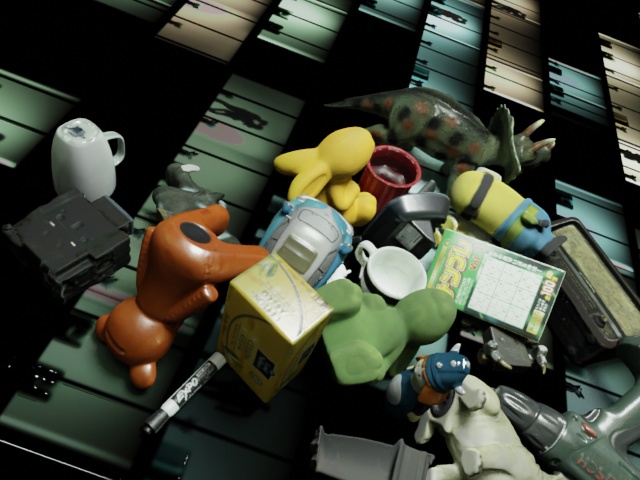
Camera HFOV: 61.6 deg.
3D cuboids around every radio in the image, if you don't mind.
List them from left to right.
[{"bbox_3d":[0.408,0.077,0.853,0.131,0.073,0.230,-9,56,-24],"label":"radio"}]

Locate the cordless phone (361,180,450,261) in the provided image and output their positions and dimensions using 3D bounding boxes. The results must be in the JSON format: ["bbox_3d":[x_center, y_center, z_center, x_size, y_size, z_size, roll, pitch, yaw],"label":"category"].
[{"bbox_3d":[0.151,-0.048,0.817,0.089,0.146,0.184,39,54,4],"label":"cordless phone"}]

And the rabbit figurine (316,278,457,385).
[{"bbox_3d":[0.087,0.119,0.664,0.170,0.159,0.121,-15,59,-6],"label":"rabbit figurine"}]

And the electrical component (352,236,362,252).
[{"bbox_3d":[-0.002,-0.002,0.781,0.119,0.074,0.048,-11,57,-20],"label":"electrical component"}]

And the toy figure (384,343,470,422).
[{"bbox_3d":[0.123,0.171,0.632,0.058,0.154,0.064,-13,62,-26],"label":"toy figure"}]

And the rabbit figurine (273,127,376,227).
[{"bbox_3d":[0.013,-0.100,0.800,0.162,0.173,0.122,-6,59,-27],"label":"rabbit figurine"}]

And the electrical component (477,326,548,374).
[{"bbox_3d":[0.275,0.158,0.765,0.102,0.045,0.078,12,52,-8],"label":"electrical component"}]

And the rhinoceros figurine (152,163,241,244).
[{"bbox_3d":[-0.172,-0.030,0.747,0.112,0.073,0.190,-22,63,-30],"label":"rhinoceros figurine"}]

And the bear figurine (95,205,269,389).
[{"bbox_3d":[-0.167,0.066,0.628,0.120,0.195,0.132,41,26,23],"label":"bear figurine"}]

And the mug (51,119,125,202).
[{"bbox_3d":[-0.318,-0.116,0.745,0.081,0.107,0.109,44,55,15],"label":"mug"}]

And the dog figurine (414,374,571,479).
[{"bbox_3d":[0.225,0.256,0.651,0.190,0.121,0.172,26,52,-16],"label":"dog figurine"}]

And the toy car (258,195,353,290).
[{"bbox_3d":[-0.029,0.016,0.672,0.109,0.103,0.161,36,80,2],"label":"toy car"}]

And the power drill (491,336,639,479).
[{"bbox_3d":[0.364,0.219,0.693,0.207,0.086,0.232,-40,77,-19],"label":"power drill"}]

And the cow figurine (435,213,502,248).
[{"bbox_3d":[0.259,0.025,0.853,0.098,0.068,0.167,-16,60,-35],"label":"cow figurine"}]

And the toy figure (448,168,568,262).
[{"bbox_3d":[0.280,-0.038,0.817,0.180,0.082,0.089,45,39,16],"label":"toy figure"}]

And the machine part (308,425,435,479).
[{"bbox_3d":[0.054,0.255,0.604,0.139,0.039,0.084,18,74,5],"label":"machine part"}]

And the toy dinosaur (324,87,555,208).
[{"bbox_3d":[0.199,-0.191,0.920,0.405,0.192,0.131,28,48,3],"label":"toy dinosaur"}]

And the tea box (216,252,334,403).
[{"bbox_3d":[-0.058,0.105,0.615,0.098,0.169,0.068,42,53,17],"label":"tea box"}]

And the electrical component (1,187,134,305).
[{"bbox_3d":[-0.311,-0.001,0.690,0.115,0.058,0.134,39,52,11],"label":"electrical component"}]
